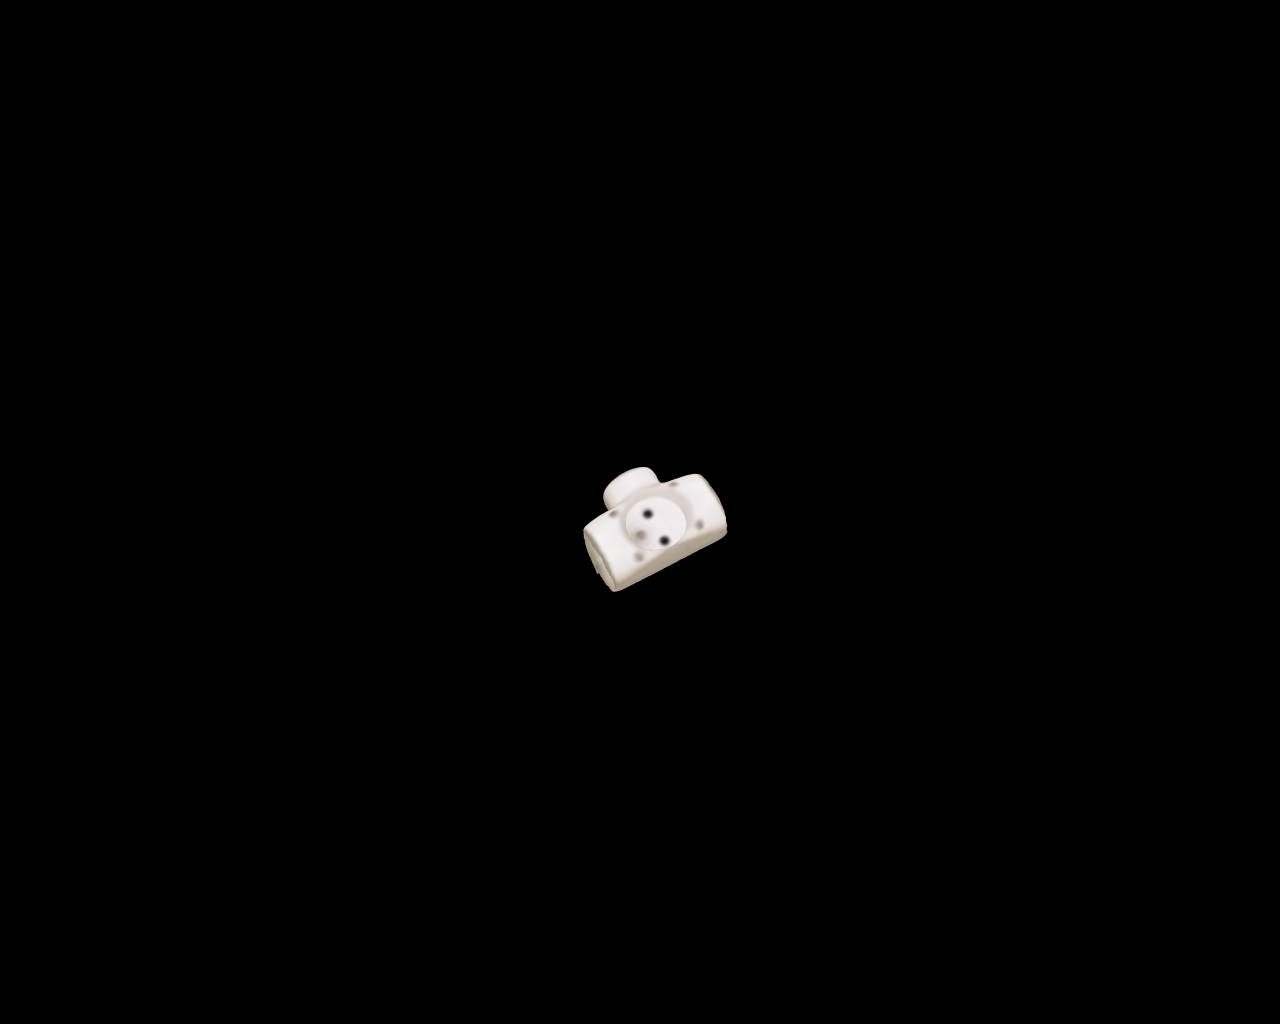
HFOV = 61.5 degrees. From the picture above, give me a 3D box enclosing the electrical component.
[{"bbox_3d":[0.001,-0.003,0.650,0.077,0.079,0.044,-26,-20,-11],"label":"electrical component"}]
